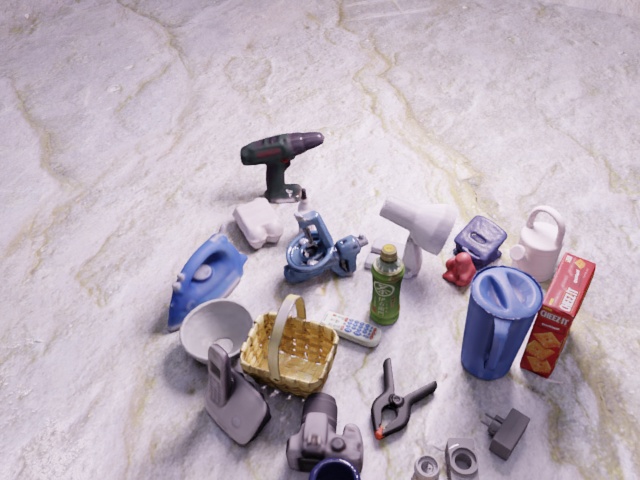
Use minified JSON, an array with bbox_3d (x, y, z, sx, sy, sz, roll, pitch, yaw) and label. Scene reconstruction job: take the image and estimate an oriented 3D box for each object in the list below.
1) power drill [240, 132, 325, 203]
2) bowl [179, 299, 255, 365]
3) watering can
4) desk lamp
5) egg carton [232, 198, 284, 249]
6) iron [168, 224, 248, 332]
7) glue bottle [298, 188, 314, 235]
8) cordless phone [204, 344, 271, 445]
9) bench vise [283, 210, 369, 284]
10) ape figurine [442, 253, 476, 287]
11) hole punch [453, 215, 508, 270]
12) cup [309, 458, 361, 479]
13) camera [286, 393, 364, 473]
[{"bbox_3d":[-0.098,-0.204,1.576,0.229,0.209,0.075,-4,45,-1],"label":"power drill"},{"bbox_3d":[-0.218,0.214,1.257,0.167,0.075,0.167,-1,45,1],"label":"bowl"},{"bbox_3d":[0.518,0.007,1.351,0.100,0.194,0.173,23,50,23],"label":"watering can"},{"bbox_3d":[0.215,-0.010,1.366,0.202,0.214,0.118,13,47,15],"label":"desk lamp"},{"bbox_3d":[-0.163,-0.047,1.520,0.107,0.069,0.150,-22,48,-18],"label":"egg carton"},{"bbox_3d":[-0.283,0.083,1.344,0.118,0.141,0.259,20,49,21],"label":"iron"},{"bbox_3d":[-0.038,-0.062,1.457,0.037,0.173,0.078,2,45,4],"label":"glue bottle"},{"bbox_3d":[-0.166,0.291,1.099,0.147,0.185,0.094,32,54,30],"label":"cordless phone"},{"bbox_3d":[0.006,-0.002,1.362,0.208,0.220,0.121,-27,50,-22],"label":"bench vise"},{"bbox_3d":[0.338,0.065,1.372,0.076,0.092,0.077,-4,45,-1],"label":"ape figurine"},{"bbox_3d":[0.398,0.007,1.428,0.101,0.091,0.108,-31,52,-26],"label":"hole punch"},{"bbox_3d":[0.037,0.449,0.997,0.117,0.095,0.092,29,53,28],"label":"cup"},{"bbox_3d":[0.013,0.359,1.084,0.143,0.101,0.137,2,45,5],"label":"camera"}]
